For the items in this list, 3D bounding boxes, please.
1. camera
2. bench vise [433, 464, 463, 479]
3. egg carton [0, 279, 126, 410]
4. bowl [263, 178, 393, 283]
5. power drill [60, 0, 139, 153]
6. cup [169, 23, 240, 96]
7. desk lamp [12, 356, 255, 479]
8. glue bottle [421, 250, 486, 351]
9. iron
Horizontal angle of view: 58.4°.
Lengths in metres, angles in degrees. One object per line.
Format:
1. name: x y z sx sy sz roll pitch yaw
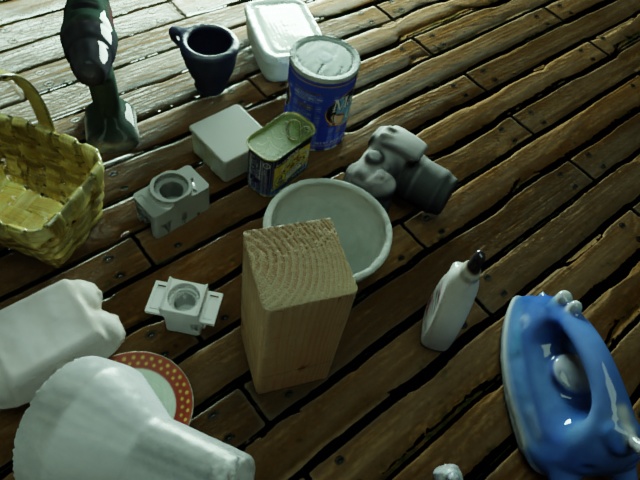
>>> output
1. camera: 0.121 -0.089 0.819 0.136 0.101 0.143 31 56 13
2. bench vise: 0.149 0.296 0.478 0.122 0.220 0.207 -29 64 -26
3. egg carton: -0.298 0.112 0.626 0.150 0.069 0.107 -31 65 -27
4. bowl: 0.007 0.003 0.751 0.167 0.075 0.167 5 54 -6
5. power drill: -0.298 -0.223 0.777 0.076 0.208 0.229 -10 57 -16
6. cup: -0.186 -0.283 0.908 0.117 0.095 0.092 25 55 8
7. desk lamp: -0.134 0.207 0.498 0.203 0.213 0.118 22 55 7
8. glue bottle: 0.160 0.063 0.674 0.037 0.173 0.078 13 54 1
9. iron: 0.286 0.147 0.654 0.119 0.141 0.258 -2 55 -10
